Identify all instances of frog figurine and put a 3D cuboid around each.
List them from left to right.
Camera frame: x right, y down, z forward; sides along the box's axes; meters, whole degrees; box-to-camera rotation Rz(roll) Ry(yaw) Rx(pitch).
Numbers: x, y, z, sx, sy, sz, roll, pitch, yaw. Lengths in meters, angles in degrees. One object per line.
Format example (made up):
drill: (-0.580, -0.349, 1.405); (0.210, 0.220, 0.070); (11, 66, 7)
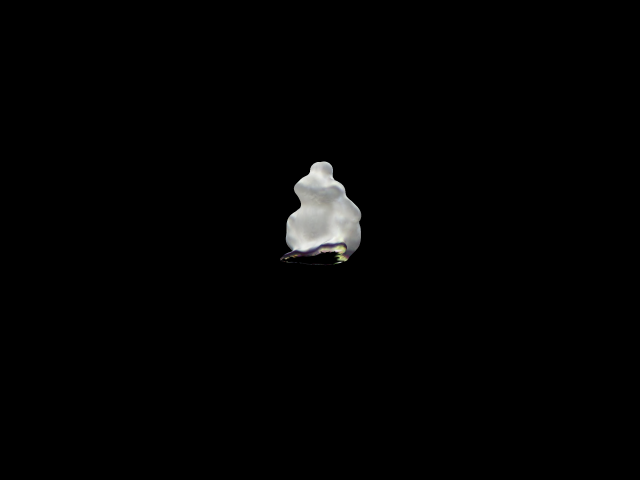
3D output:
frog figurine: (0.003, -0.043, 0.850); (0.122, 0.162, 0.136); (16, -25, -38)
